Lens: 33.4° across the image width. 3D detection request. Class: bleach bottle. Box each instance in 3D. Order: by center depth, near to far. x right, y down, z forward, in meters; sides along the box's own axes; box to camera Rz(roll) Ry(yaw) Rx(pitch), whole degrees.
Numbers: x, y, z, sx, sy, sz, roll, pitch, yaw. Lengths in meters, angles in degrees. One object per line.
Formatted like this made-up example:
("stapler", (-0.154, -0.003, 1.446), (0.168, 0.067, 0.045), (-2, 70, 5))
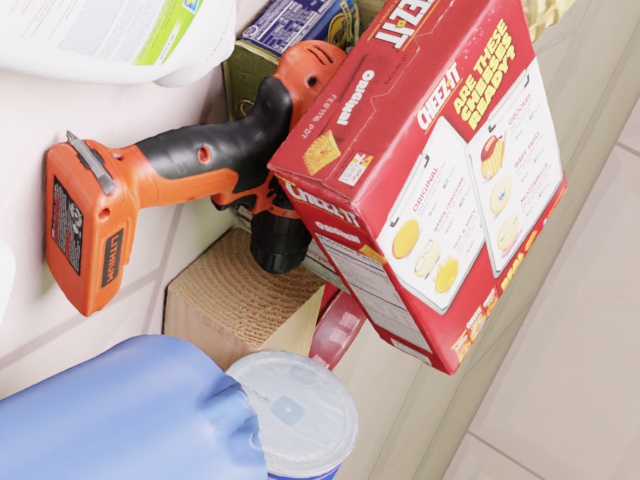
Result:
("bleach bottle", (-0.101, -0.111, 0.492), (0.102, 0.068, 0.250), (-60, 165, 6))

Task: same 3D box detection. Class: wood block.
("wood block", (-0.071, 0.102, 0.877), (0.090, 0.090, 0.206), (-44, 158, -39))

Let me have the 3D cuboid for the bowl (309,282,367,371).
("bowl", (-0.001, 0.077, 1.080), (0.162, 0.055, 0.162), (-50, 161, -26))

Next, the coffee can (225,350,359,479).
("coffee can", (-0.042, 0.163, 0.780), (0.102, 0.103, 0.140), (-40, 161, -45))

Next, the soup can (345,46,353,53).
("soup can", (0.038, -0.071, 0.714), (0.068, 0.069, 0.102), (-27, 133, -59))

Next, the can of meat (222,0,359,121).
("can of meat", (-0.017, -0.117, 0.717), (0.083, 0.057, 0.102), (-53, 161, -27))

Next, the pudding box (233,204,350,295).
("pudding box", (-0.006, 0.001, 0.846), (0.039, 0.113, 0.090), (-58, 163, -7))

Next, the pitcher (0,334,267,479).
("pitcher", (-0.150, 0.144, 0.516), (0.242, 0.145, 0.149), (-19, 123, -57))

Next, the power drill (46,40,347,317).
("power drill", (-0.069, -0.023, 0.641), (0.187, 0.057, 0.185), (-24, 145, -31))

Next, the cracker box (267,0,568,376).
("cracker box", (0.071, -0.038, 0.652), (0.164, 0.072, 0.213), (-55, 145, -16))
